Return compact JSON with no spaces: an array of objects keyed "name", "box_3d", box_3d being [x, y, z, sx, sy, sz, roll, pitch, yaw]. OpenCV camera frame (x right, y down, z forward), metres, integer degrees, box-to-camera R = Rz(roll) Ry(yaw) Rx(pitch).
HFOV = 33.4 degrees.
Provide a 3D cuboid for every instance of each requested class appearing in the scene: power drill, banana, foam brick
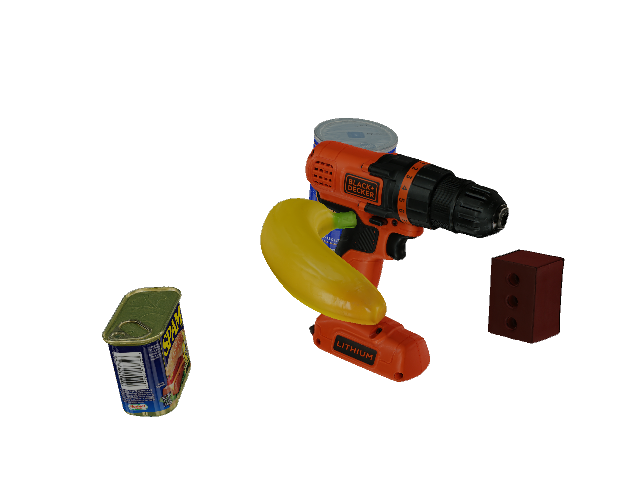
[{"name":"power drill","box_3d":[0.064,0.020,0.897,0.185,0.188,0.057,21,26,34]},{"name":"banana","box_3d":[-0.003,0.005,0.673,0.069,0.037,0.198,-3,19,-2]},{"name":"foam brick","box_3d":[0.198,0.053,1.028,0.053,0.078,0.051,12,19,41]}]

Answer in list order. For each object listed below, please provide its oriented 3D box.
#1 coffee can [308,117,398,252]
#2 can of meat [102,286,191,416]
[{"name":"coffee can","box_3d":[0.037,-0.068,1.325,0.103,0.140,0.103,4,28,-2]},{"name":"can of meat","box_3d":[-0.159,0.104,0.999,0.057,0.084,0.102,-3,25,8]}]
